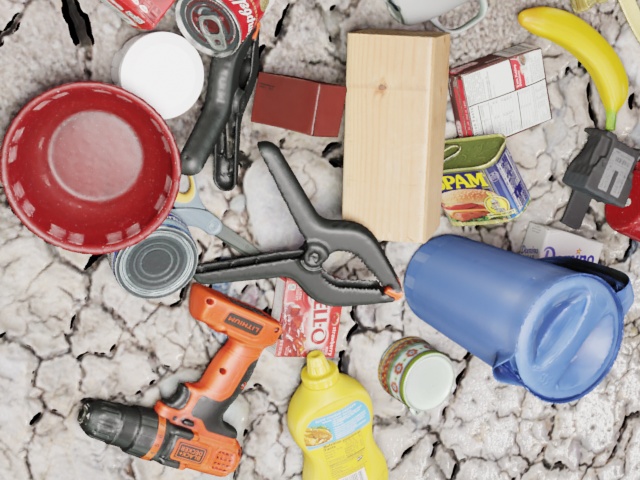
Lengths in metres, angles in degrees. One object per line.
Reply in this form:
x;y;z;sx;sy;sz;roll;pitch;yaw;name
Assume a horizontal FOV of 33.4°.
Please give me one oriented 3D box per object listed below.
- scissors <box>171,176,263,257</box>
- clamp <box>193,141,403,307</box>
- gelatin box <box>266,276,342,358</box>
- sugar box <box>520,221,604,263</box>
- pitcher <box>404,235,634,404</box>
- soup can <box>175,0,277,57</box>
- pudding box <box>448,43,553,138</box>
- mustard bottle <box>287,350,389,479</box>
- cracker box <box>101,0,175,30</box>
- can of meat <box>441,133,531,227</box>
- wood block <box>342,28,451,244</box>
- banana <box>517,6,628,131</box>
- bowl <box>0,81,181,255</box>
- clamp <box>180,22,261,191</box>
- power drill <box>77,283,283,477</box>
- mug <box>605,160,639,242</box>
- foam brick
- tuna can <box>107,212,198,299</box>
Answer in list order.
-0.129;-0.008;1.081;0.096;0.016;0.201;-41;118;-10;scissors
-0.007;0.001;1.069;0.210;0.036;0.165;19;112;-8;clamp
-0.015;0.082;1.154;0.073;0.030;0.089;4;102;-28;gelatin box
0.272;0.074;1.289;0.093;0.048;0.176;13;98;-29;sugar box
0.203;0.067;1.138;0.149;0.243;0.145;18;95;-30;pitcher
-0.081;-0.227;0.993;0.068;0.069;0.102;55;47;-27;soup can
0.201;-0.161;1.194;0.113;0.039;0.090;-21;113;-18;pudding box
0.014;0.205;1.176;0.096;0.058;0.191;-21;118;-15;mustard bottle
-0.155;-0.321;0.950;0.164;0.072;0.213;39;84;-30;cracker box
0.170;-0.064;1.169;0.084;0.102;0.057;57;49;-30;can of meat
0.078;-0.109;1.097;0.091;0.090;0.206;6;105;16;wood block
0.302;-0.213;1.225;0.197;0.037;0.069;41;62;-26;banana
-0.209;-0.071;0.984;0.162;0.055;0.162;-2;109;-6;bowl
-0.094;-0.130;1.022;0.039;0.120;0.171;10;96;9;clamp
-0.135;0.143;1.096;0.184;0.057;0.188;24;94;-33;power drill
0.406;-0.047;1.308;0.081;0.093;0.117;20;63;-25;mug
-0.021;-0.134;1.057;0.051;0.078;0.053;-4;108;-56;foam brick
-0.163;0.015;1.045;0.086;0.034;0.086;-11;124;-17;tuna can
